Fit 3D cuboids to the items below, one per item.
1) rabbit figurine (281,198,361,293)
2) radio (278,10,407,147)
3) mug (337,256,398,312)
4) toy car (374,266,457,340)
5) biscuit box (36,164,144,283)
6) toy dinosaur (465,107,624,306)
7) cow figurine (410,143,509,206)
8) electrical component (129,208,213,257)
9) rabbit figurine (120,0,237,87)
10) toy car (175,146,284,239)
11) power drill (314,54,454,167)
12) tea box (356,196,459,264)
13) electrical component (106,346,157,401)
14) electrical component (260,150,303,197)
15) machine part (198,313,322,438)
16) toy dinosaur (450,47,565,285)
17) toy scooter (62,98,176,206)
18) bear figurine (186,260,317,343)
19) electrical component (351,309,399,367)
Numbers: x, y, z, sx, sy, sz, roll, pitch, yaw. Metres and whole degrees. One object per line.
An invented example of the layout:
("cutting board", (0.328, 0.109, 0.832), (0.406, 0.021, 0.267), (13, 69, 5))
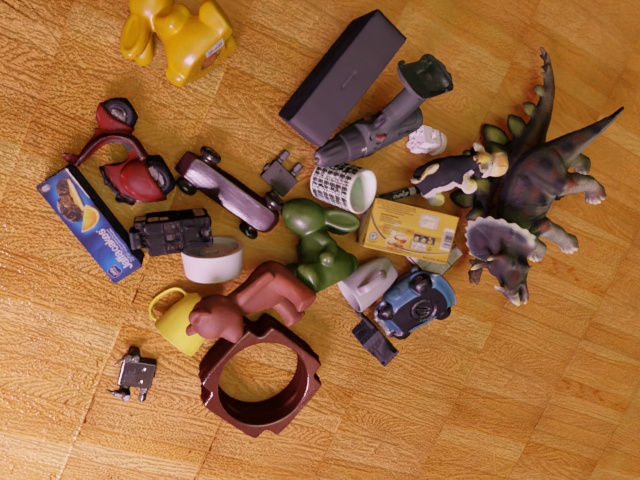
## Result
("rabbit figurine", (-0.002, -0.003, 0.986), (0.159, 0.121, 0.170), (-23, 95, -12))
("radio", (0.031, -0.271, 0.912), (0.073, 0.131, 0.229), (39, 91, -22))
("mug", (0.098, 0.076, 1.042), (0.107, 0.109, 0.081), (-35, 86, -15))
("toy car", (0.182, 0.117, 1.074), (0.162, 0.103, 0.109), (-35, 116, 11))
("biscuit box", (-0.377, -0.026, 0.897), (0.059, 0.063, 0.202), (-34, 110, -4))
("toy dinosaur", (0.393, -0.084, 0.970), (0.192, 0.131, 0.404), (21, 91, -21))
("cow figurine", (0.253, -0.129, 0.980), (0.167, 0.068, 0.098), (-23, 151, 24))
("electrical component", (-0.252, -0.015, 0.908), (0.134, 0.115, 0.058), (-8, 102, -14))
("rabbit figurine", (-0.237, -0.336, 0.845), (0.162, 0.122, 0.173), (-39, 97, 7))
("toy car", (-0.159, -0.084, 0.948), (0.202, 0.053, 0.089), (35, 109, -17))
("power drill", (0.114, -0.208, 0.905), (0.232, 0.207, 0.086), (-26, 75, -34))
("tea box", (0.164, -0.020, 1.018), (0.170, 0.068, 0.098), (14, 96, -10))
("electrical component", (-0.344, 0.249, 0.989), (0.078, 0.045, 0.102), (20, 98, -18))
("electrical component", (-0.077, -0.115, 0.981), (0.063, 0.021, 0.094), (42, 92, -21))
("machine part", (-0.116, 0.258, 1.036), (0.201, 0.087, 0.201), (41, 89, -22))
("toy dinosaur", (0.385, -0.133, 1.068), (0.198, 0.105, 0.471), (23, 92, -17))
("toy scooter", (-0.332, -0.127, 0.877), (0.135, 0.075, 0.183), (-30, 107, -7))
("bear figurine", (-0.123, 0.122, 0.917), (0.132, 0.120, 0.196), (46, 56, 10))
("electrical component", (0.100, 0.193, 1.086), (0.048, 0.075, 0.119), (-45, 116, -1))
